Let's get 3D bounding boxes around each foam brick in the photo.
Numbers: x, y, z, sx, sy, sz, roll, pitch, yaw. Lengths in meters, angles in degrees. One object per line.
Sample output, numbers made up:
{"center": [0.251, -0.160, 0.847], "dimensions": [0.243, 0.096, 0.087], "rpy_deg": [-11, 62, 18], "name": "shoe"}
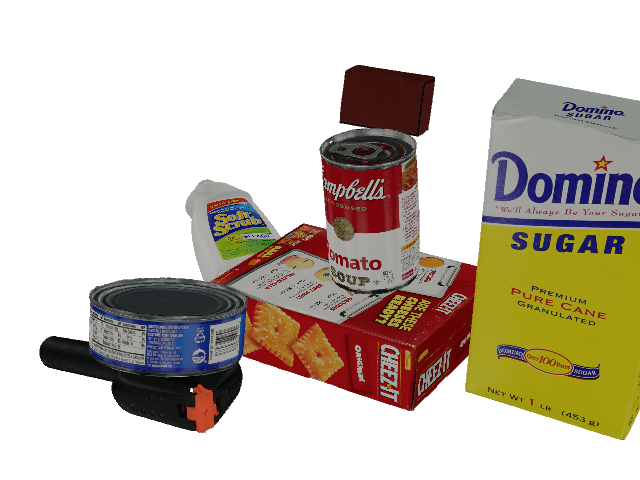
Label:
{"center": [0.062, -0.131, 0.996], "dimensions": [0.078, 0.051, 0.053], "rpy_deg": [12, 17, 15], "name": "foam brick"}

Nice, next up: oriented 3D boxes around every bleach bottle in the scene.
{"center": [-0.103, -0.003, 1.180], "dimensions": [0.102, 0.068, 0.251], "rpy_deg": [-7, 29, -19], "name": "bleach bottle"}

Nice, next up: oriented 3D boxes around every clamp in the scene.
{"center": [-0.108, 0.095, 0.811], "dimensions": [0.164, 0.036, 0.210], "rpy_deg": [-10, 13, -28], "name": "clamp"}

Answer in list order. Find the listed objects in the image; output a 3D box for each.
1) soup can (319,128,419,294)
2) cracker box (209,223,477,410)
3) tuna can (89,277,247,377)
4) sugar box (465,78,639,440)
{"center": [0.036, -0.021, 0.766], "dimensions": [0.068, 0.102, 0.068], "rpy_deg": [-3, 28, 2], "name": "soup can"}
{"center": [0.028, 0.063, 0.960], "dimensions": [0.214, 0.072, 0.163], "rpy_deg": [15, 29, 30], "name": "cracker box"}
{"center": [-0.083, 0.046, 0.584], "dimensions": [0.086, 0.034, 0.086], "rpy_deg": [4, 11, -1], "name": "tuna can"}
{"center": [0.128, 0.012, 0.545], "dimensions": [0.093, 0.176, 0.048], "rpy_deg": [14, 37, 22], "name": "sugar box"}
